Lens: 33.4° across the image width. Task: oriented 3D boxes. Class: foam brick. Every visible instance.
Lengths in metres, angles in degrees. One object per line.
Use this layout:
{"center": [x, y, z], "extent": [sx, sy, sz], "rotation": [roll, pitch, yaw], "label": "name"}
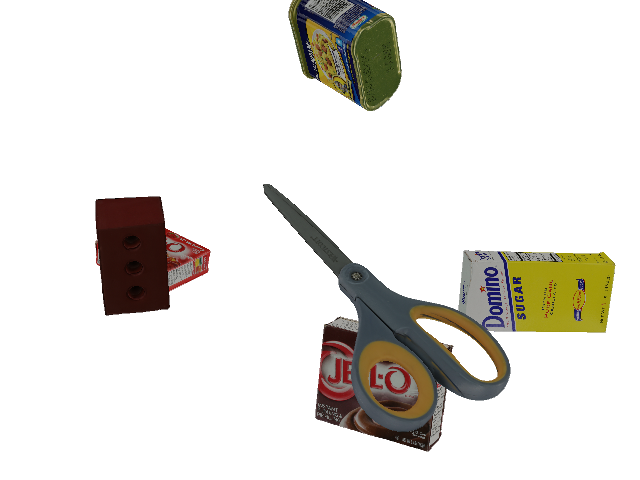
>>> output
{"center": [-0.148, 0.011, 0.840], "extent": [0.053, 0.078, 0.051], "rotation": [-5, 28, -9], "label": "foam brick"}

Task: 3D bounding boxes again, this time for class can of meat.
{"center": [0.025, -0.178, 0.975], "extent": [0.057, 0.102, 0.084], "rotation": [-40, 55, -19], "label": "can of meat"}

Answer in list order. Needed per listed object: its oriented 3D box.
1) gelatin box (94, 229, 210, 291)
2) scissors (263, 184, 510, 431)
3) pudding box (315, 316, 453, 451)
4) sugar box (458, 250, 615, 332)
{"center": [-0.166, 0.015, 1.051], "extent": [0.089, 0.030, 0.073], "rotation": [25, 32, 30], "label": "gelatin box"}
{"center": [0.014, 0.039, 0.619], "extent": [0.202, 0.016, 0.096], "rotation": [32, 53, 23], "label": "scissors"}
{"center": [0.054, 0.123, 0.933], "extent": [0.114, 0.090, 0.039], "rotation": [11, 17, 23], "label": "pudding box"}
{"center": [0.258, 0.062, 1.283], "extent": [0.176, 0.093, 0.048], "rotation": [0, 19, -7], "label": "sugar box"}
